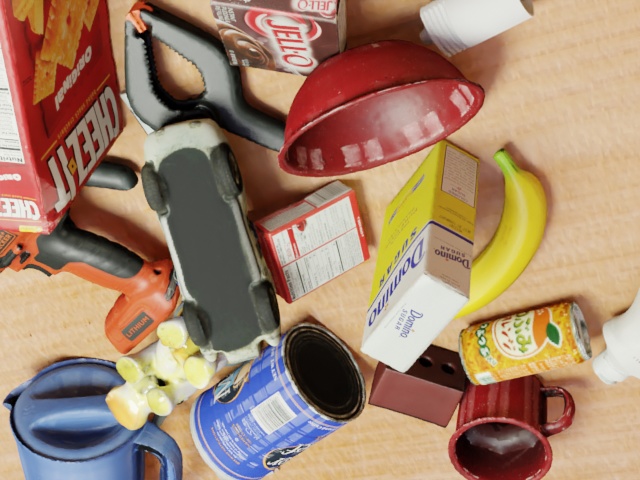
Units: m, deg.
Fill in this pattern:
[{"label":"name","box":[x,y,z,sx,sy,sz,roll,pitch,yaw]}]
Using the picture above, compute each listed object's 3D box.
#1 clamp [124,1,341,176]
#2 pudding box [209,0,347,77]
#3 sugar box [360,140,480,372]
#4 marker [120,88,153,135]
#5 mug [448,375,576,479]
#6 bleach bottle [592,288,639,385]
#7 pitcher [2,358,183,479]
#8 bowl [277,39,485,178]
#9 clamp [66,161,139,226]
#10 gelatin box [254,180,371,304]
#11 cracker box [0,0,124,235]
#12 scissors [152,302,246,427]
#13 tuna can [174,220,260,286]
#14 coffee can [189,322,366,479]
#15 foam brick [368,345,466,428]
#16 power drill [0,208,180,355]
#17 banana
[{"label":"clamp","box":[-0.102,-0.094,0.872,0.165,0.036,0.210,-33,112,16]},{"label":"pudding box","box":[-0.026,-0.158,0.780,0.090,0.039,0.113,11,170,6]},{"label":"sugar box","box":[0.079,0.008,0.826,0.048,0.176,0.093,29,127,-9]},{"label":"marker","box":[-0.130,-0.079,0.909,0.020,0.020,0.121,-18,120,24]},{"label":"mug","box":[0.177,0.165,0.977,0.117,0.081,0.093,-24,117,27]},{"label":"bleach bottle","box":[0.311,0.037,0.868,0.102,0.068,0.251,33,128,-11]},{"label":"pitcher","box":[-0.232,0.253,1.110,0.144,0.149,0.243,-17,135,-23]},{"label":"bowl","box":[0.039,-0.104,0.799,0.162,0.161,0.055,-24,75,27]},{"label":"clamp","box":[-0.257,-0.052,0.948,0.171,0.039,0.120,27,123,-8]},{"label":"gelatin box","box":[-0.006,0.001,0.904,0.089,0.030,0.073,-28,125,-19]},{"label":"cracker box","box":[-0.214,-0.136,0.797,0.072,0.164,0.214,6,126,11]},{"label":"scissors","box":[-0.115,0.134,1.064,0.096,0.016,0.202,15,128,2]},{"label":"tuna can","box":[-0.085,0.019,0.930,0.086,0.086,0.033,-26,115,28]},{"label":"coffee can","box":[-0.041,0.156,1.008,0.102,0.102,0.141,41,124,-17]},{"label":"foam brick","box":[0.091,0.130,0.991,0.078,0.053,0.051,17,128,-1]},{"label":"power drill","box":[-0.232,0.031,0.957,0.187,0.057,0.185,31,132,-24]},{"label":"banana","box":[0.142,0.011,0.906,0.070,0.037,0.198,32,127,11]}]
